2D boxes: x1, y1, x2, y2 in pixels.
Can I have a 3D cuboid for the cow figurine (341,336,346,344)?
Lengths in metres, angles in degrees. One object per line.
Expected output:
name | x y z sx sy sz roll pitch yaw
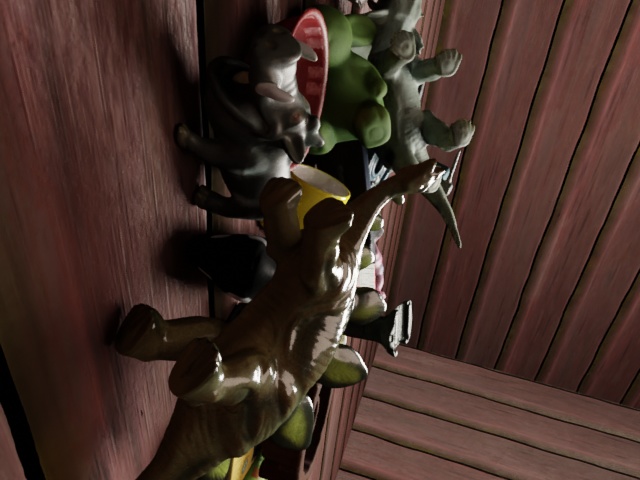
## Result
cow figurine | -0.003 0.189 1.048 0.098 0.068 0.167 0 111 -34

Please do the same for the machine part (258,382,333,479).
machine part | -0.026 0.232 0.710 0.179 0.056 0.179 12 90 -77

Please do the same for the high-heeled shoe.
high-heeled shoe | -0.081 0.028 0.604 0.249 0.145 0.086 -176 -76 -75

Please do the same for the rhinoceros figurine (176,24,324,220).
rhinoceros figurine | -0.053 -0.084 0.443 0.190 0.112 0.073 101 12 -52

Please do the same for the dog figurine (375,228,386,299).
dog figurine | 0.075 0.033 1.156 0.191 0.108 0.219 136 -39 -60

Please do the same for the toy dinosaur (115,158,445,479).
toy dinosaur | -0.059 0.111 0.446 0.471 0.105 0.198 -45 136 -3

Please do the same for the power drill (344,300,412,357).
power drill | 0.046 0.126 0.902 0.232 0.208 0.085 -22 120 -66

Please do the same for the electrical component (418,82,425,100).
electrical component | 0.112 -0.278 0.923 0.058 0.134 0.114 -17 121 -75

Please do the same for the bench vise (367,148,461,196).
bench vise | 0.133 -0.148 0.956 0.223 0.241 0.128 -40 149 -44

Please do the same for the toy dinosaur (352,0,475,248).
toy dinosaur | 0.122 -0.191 0.807 0.192 0.131 0.404 -149 -132 -64

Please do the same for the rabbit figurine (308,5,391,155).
rabbit figurine | 0.027 -0.216 0.663 0.170 0.121 0.159 66 33 -47

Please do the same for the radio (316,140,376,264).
radio | 0.039 -0.074 0.808 0.131 0.073 0.229 50 36 -77

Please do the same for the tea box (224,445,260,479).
tea box | -0.101 0.217 0.654 0.169 0.068 0.098 -48 148 -68

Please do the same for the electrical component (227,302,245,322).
electrical component | -0.075 0.109 0.645 0.048 0.075 0.119 -63 159 -44
